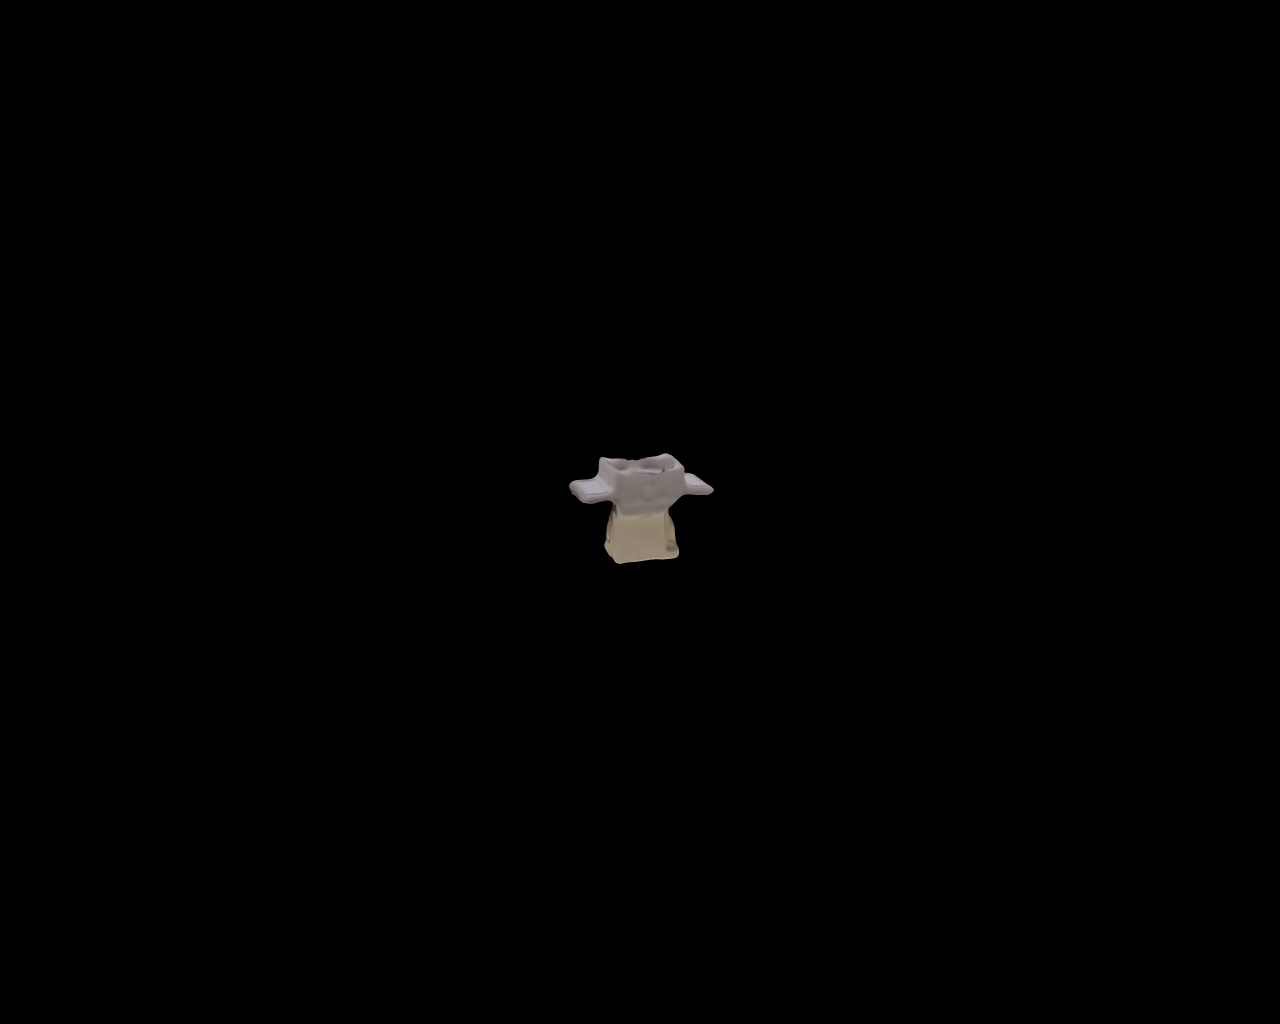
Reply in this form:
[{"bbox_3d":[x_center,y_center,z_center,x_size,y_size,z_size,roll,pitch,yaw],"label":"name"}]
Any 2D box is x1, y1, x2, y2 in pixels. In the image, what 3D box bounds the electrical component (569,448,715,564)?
[{"bbox_3d":[0.001,-0.003,0.650,0.081,0.063,0.042,-4,16,-14],"label":"electrical component"}]
